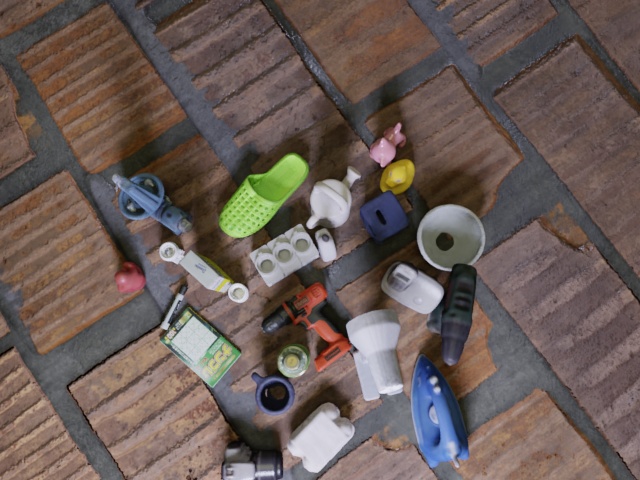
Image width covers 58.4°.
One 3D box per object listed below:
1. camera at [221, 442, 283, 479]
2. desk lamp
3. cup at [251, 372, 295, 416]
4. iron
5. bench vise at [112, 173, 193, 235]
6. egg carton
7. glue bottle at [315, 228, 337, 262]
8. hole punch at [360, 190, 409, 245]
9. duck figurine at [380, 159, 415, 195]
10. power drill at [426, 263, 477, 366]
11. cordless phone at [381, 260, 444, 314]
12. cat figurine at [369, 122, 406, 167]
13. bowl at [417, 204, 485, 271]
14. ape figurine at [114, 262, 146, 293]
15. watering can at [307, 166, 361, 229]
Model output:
[{"bbox_3d":[-0.154,0.542,1.320,0.137,0.101,0.143,-3,81,0],"label":"camera"},{"bbox_3d":[0.136,0.266,1.309,0.118,0.213,0.203,-14,81,-2],"label":"desk lamp"},{"bbox_3d":[-0.114,0.355,1.354,0.117,0.095,0.092,40,83,6],"label":"cup"},{"bbox_3d":[0.274,0.394,1.325,0.118,0.141,0.258,-13,81,-2],"label":"iron"},{"bbox_3d":[-0.397,-0.099,1.366,0.207,0.220,0.121,15,81,3],"label":"bench vise"},{"bbox_3d":[0.001,0.464,1.349,0.107,0.069,0.150,44,83,7],"label":"egg carton"},{"bbox_3d":[0.013,0.005,1.373,0.037,0.173,0.078,-23,81,-3],"label":"glue bottle"},{"bbox_3d":[0.158,-0.055,1.425,0.101,0.091,0.108,-28,82,-4],"label":"hole punch"},{"bbox_3d":[0.199,-0.166,1.446,0.077,0.086,0.104,42,83,7],"label":"duck figurine"},{"bbox_3d":[0.306,0.173,1.328,0.075,0.208,0.230,12,81,2],"label":"power drill"},{"bbox_3d":[0.225,0.105,1.351,0.147,0.185,0.094,27,82,5],"label":"cordless phone"},{"bbox_3d":[0.169,-0.240,1.442,0.067,0.118,0.128,33,82,5],"label":"cat figurine"},{"bbox_3d":[0.319,-0.002,1.424,0.167,0.075,0.167,0,81,0],"label":"bowl"},{"bbox_3d":[-0.471,0.093,1.399,0.076,0.092,0.078,30,82,5],"label":"ape figurine"},{"bbox_3d":[0.029,-0.103,1.380,0.101,0.194,0.173,18,81,3],"label":"watering can"}]
